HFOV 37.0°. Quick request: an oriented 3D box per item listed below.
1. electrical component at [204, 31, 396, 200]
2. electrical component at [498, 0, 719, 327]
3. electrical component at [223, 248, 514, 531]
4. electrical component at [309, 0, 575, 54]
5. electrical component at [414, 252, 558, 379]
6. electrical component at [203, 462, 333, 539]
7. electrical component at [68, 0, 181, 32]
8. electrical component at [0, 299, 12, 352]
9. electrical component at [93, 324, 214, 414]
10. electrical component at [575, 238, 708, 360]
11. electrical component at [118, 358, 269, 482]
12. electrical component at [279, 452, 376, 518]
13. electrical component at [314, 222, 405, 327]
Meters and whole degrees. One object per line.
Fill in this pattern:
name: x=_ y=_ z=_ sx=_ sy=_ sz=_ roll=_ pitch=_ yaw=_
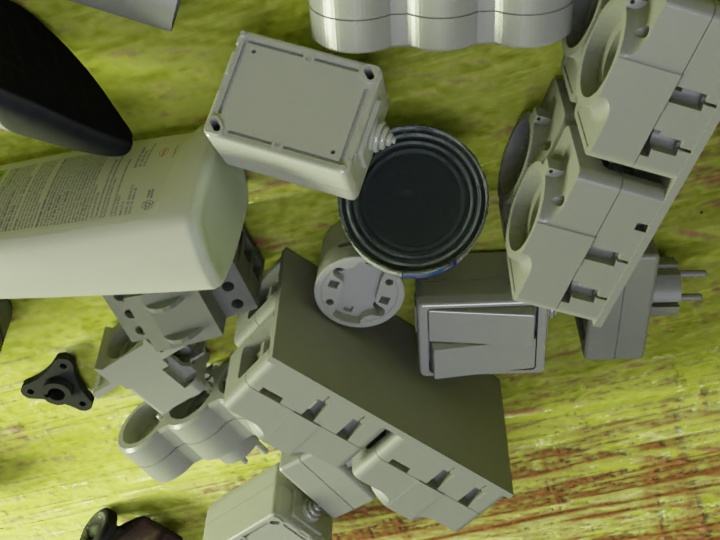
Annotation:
electrical component: x=-0.026 y=-0.079 z=0.582 sx=0.096 sy=0.061 sz=0.061 roll=17 pitch=169 yaw=10
electrical component: x=0.131 y=-0.078 z=0.573 sx=0.060 sy=0.105 sz=0.186 roll=14 pitch=126 yaw=-9
electrical component: x=0.006 y=0.082 z=0.698 sx=0.186 sy=0.105 sz=0.060 roll=32 pitch=122 yaw=-21
electrical component: x=0.041 y=-0.156 z=0.549 sx=0.138 sy=0.052 sz=0.073 roll=-1 pitch=127 yaw=2
electrical component: x=0.083 y=0.030 z=0.684 sx=0.096 sy=0.061 sz=0.061 roll=-2 pitch=127 yaw=3
electrical component: x=-0.064 y=0.189 z=0.810 sx=0.096 sy=0.061 sz=0.062 roll=-35 pitch=120 yaw=25
electrical component: x=-0.132 y=-0.157 z=0.558 sx=0.081 sy=0.043 sz=0.043 roll=15 pitch=126 yaw=-10
electrical component: x=-0.260 y=0.038 z=0.708 sx=0.055 sy=0.047 sz=0.055 roll=1 pitch=127 yaw=1
electrical component: x=-0.137 y=0.061 z=0.726 sx=0.081 sy=0.042 sz=0.064 roll=-30 pitch=123 yaw=22
electrical component: x=0.179 y=0.010 z=0.677 sx=0.076 sy=0.047 sz=0.083 roll=-1 pitch=127 yaw=2
electrical component: x=-0.095 y=0.111 z=0.756 sx=0.138 sy=0.052 sz=0.073 roll=-28 pitch=122 yaw=21
electrical component: x=-0.007 y=0.129 z=0.771 sx=0.077 sy=0.047 sz=0.065 roll=-30 pitch=121 yaw=22
electrical component: x=0.000 y=0.000 z=0.672 sx=0.055 sy=0.047 sz=0.055 roll=1 pitch=127 yaw=1
